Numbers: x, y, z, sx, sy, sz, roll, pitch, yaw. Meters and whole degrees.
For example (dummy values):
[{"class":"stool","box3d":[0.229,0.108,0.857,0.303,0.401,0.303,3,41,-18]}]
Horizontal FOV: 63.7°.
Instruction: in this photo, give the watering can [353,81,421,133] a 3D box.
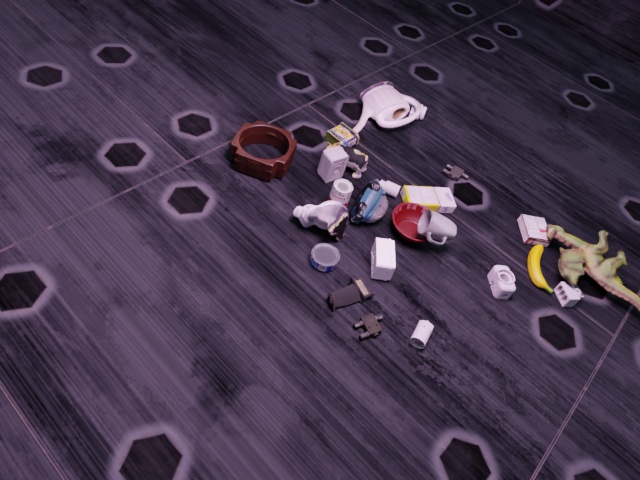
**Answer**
[{"class":"watering can","box3d":[0.226,-0.516,2.032,0.349,0.101,0.229,-19,56,-16]}]

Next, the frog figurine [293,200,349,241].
[{"class":"frog figurine","box3d":[0.005,-0.080,1.594,0.161,0.121,0.138,32,17,24]}]

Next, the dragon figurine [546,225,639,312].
[{"class":"dragon figurine","box3d":[0.868,0.101,1.657,0.243,0.119,0.419,-7,53,-17]}]
